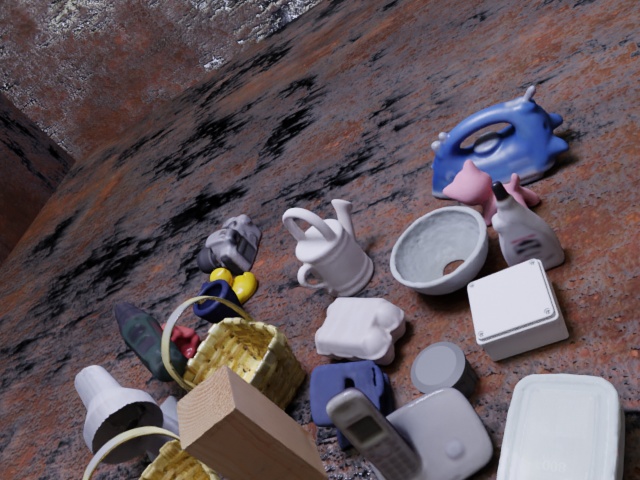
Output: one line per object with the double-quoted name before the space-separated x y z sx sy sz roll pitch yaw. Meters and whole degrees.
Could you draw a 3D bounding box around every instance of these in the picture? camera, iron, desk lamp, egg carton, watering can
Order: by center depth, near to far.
"egg carton" 0.064 0.146 0.921 0.149 0.070 0.107 -6 46 43
"desk lamp" -0.326 0.312 0.997 0.118 0.214 0.202 -49 33 -12
"iron" 0.285 -0.165 0.999 0.257 0.142 0.118 -21 37 29
"watering can" 0.008 0.004 1.037 0.100 0.195 0.173 -17 39 33
"camera" -0.228 0.017 1.363 0.136 0.101 0.143 -21 37 30

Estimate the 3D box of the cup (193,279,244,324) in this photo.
"cup" -0.205 0.138 1.195 0.092 0.095 0.117 -44 32 -4

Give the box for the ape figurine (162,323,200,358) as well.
"ape figurine" -0.301 0.211 1.211 0.078 0.092 0.076 -37 32 7

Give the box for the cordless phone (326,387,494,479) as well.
"cordless phone" 0.104 0.220 0.677 0.147 0.185 0.094 -36 32 8

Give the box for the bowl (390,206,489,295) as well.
"bowl" 0.200 0.029 0.915 0.167 0.075 0.167 -27 34 21

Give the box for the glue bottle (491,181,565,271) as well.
"glue bottle" 0.276 -0.019 0.799 0.078 0.174 0.037 -26 35 23

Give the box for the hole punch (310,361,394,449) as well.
"hole punch" 0.046 0.225 0.824 0.101 0.091 0.108 -29 34 19

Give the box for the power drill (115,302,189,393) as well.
"power drill" -0.282 0.217 1.071 0.076 0.209 0.228 -49 32 -12

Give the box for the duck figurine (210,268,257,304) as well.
"duck figurine" -0.197 0.094 1.249 0.104 0.086 0.077 -31 33 16

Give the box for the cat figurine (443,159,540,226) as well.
"cat figurine" 0.273 -0.081 0.932 0.127 0.118 0.067 -3 48 45
